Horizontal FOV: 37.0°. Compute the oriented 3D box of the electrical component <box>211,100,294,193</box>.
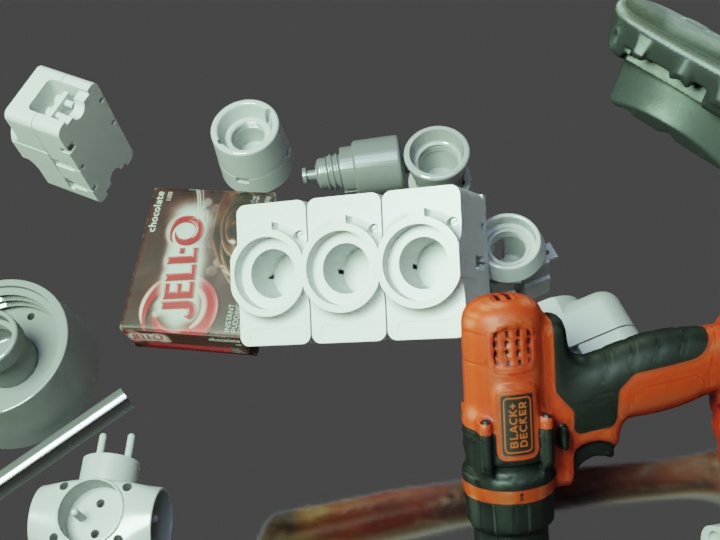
[{"bbox_3d":[-0.079,-0.090,0.783,0.055,0.047,0.055,-4,60,6],"label":"electrical component"}]

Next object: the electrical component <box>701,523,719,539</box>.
[{"bbox_3d":[0.226,0.162,0.582,0.057,0.078,0.058,-4,83,-20],"label":"electrical component"}]

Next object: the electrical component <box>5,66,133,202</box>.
[{"bbox_3d":[-0.213,-0.099,0.783,0.056,0.089,0.050,20,65,18],"label":"electrical component"}]

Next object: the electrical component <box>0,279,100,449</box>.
[{"bbox_3d":[-0.235,0.057,0.714,0.108,0.060,0.108,-4,60,7],"label":"electrical component"}]

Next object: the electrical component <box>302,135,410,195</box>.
[{"bbox_3d":[-0.002,-0.072,0.765,0.078,0.040,0.040,-8,60,4],"label":"electrical component"}]

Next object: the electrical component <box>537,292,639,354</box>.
[{"bbox_3d":[0.124,0.056,0.666,0.095,0.053,0.059,-22,60,-5],"label":"electrical component"}]

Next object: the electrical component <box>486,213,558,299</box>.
[{"bbox_3d":[0.097,-0.005,0.704,0.066,0.055,0.048,-23,60,-5],"label":"electrical component"}]

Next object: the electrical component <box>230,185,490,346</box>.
[{"bbox_3d":[0.000,0.000,0.672,0.150,0.062,0.089,-4,86,23],"label":"electrical component"}]

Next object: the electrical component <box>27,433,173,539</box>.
[{"bbox_3d":[-0.157,0.138,0.666,0.077,0.044,0.079,-1,60,8],"label":"electrical component"}]

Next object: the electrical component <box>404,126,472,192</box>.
[{"bbox_3d":[0.055,-0.066,0.744,0.045,0.055,0.045,-4,60,6],"label":"electrical component"}]
